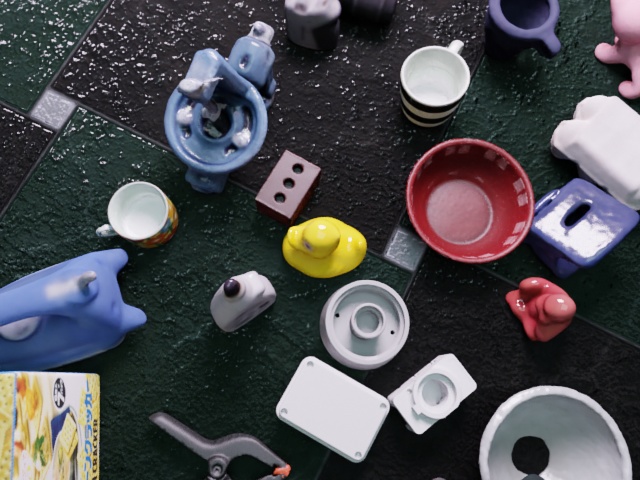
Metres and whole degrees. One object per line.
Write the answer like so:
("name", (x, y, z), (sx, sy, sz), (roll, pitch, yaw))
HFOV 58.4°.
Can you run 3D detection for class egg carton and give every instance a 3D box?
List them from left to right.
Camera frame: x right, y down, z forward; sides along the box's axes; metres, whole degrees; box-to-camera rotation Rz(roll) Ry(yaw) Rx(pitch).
("egg carton", (0.382, -0.115, 0.747), (0.150, 0.069, 0.107), (43, 78, 7))

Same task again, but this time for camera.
("camera", (0.036, -0.333, 0.766), (0.137, 0.101, 0.143), (19, 76, 2))

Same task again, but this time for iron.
("iron", (-0.335, 0.087, 0.623), (0.258, 0.141, 0.118), (-20, 78, -7))

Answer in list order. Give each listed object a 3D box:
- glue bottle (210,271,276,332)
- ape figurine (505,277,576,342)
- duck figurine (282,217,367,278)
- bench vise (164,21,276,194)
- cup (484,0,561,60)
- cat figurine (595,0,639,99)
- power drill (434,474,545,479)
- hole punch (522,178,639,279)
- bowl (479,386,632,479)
("glue bottle", (-0.088, 0.062, 0.626), (0.078, 0.173, 0.037), (-33, 80, -10))
("ape figurine", (0.272, 0.082, 0.682), (0.076, 0.092, 0.078), (12, 76, 0))
("duck figurine", (0.006, 0.002, 0.691), (0.104, 0.086, 0.077), (4, 76, -2))
("bench vise", (-0.118, -0.177, 0.659), (0.121, 0.220, 0.207), (5, 76, -1))
("cup", (0.267, -0.276, 0.767), (0.092, 0.095, 0.117), (-34, 80, -10))
("cat figurine", (0.431, -0.271, 0.763), (0.067, 0.118, 0.128), (-29, 79, -9))
("power drill", (0.122, 0.305, 0.561), (0.230, 0.208, 0.075), (-29, 79, -9))
("hole punch", (0.314, -0.018, 0.709), (0.109, 0.091, 0.101), (-40, 81, -11))
("bowl", (0.254, 0.251, 0.650), (0.167, 0.075, 0.167), (1, 76, -3))
